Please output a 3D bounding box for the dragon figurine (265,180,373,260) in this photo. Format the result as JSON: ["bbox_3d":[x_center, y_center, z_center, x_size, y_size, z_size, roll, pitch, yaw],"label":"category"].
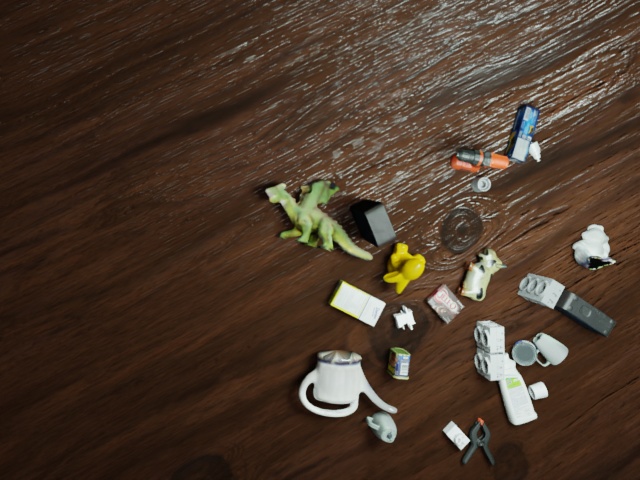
[{"bbox_3d":[0.005,-0.088,1.740,0.409,0.245,0.121,14,-9,-12],"label":"dragon figurine"}]

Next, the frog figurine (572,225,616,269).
[{"bbox_3d":[1.006,0.023,1.912,0.137,0.163,0.120,1,-34,-1],"label":"frog figurine"}]

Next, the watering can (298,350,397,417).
[{"bbox_3d":[0.101,0.491,1.759,0.347,0.224,0.104,5,0,-9],"label":"watering can"}]
